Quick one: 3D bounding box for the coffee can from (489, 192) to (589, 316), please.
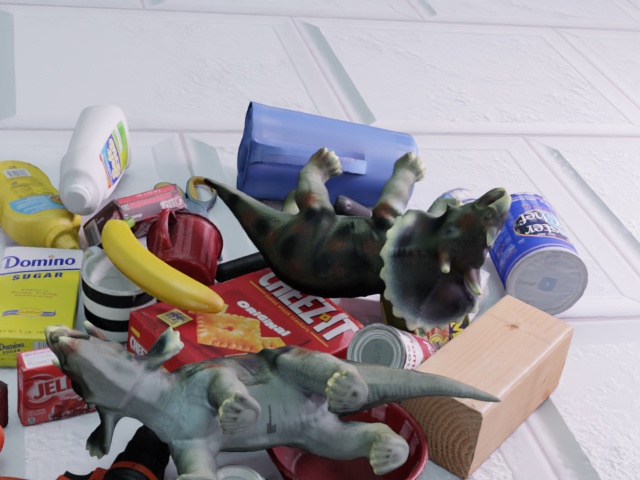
[{"bbox_3d":[0.270,0.017,1.359,0.102,0.103,0.140,3,32,-10],"label":"coffee can"}]

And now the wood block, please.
[{"bbox_3d":[0.178,0.151,1.136,0.091,0.090,0.205,27,36,28],"label":"wood block"}]

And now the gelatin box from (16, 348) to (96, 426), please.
[{"bbox_3d":[-0.254,0.141,1.055,0.089,0.073,0.030,-9,36,-27],"label":"gelatin box"}]

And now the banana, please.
[{"bbox_3d":[-0.182,0.024,1.141,0.069,0.037,0.198,-17,41,-35],"label":"banana"}]

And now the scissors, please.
[{"bbox_3d":[-0.175,-0.031,1.403,0.096,0.016,0.202,3,32,-7],"label":"scissors"}]

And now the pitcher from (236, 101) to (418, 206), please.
[{"bbox_3d":[0.009,-0.108,1.466,0.242,0.145,0.149,7,49,-9],"label":"pitcher"}]

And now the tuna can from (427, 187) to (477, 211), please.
[{"bbox_3d":[0.181,-0.025,1.419,0.086,0.086,0.034,-11,39,-29],"label":"tuna can"}]

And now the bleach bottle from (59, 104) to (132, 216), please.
[{"bbox_3d":[-0.290,-0.090,1.356,0.068,0.102,0.251,-4,25,-1],"label":"bleach bottle"}]

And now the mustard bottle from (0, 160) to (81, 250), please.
[{"bbox_3d":[-0.351,-0.033,1.319,0.096,0.058,0.192,-8,35,-42],"label":"mustard bottle"}]

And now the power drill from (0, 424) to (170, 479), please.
[{"bbox_3d":[-0.238,0.212,0.960,0.188,0.057,0.184,13,32,6],"label":"power drill"}]

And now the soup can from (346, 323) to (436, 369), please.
[{"bbox_3d":[0.077,0.127,1.122,0.069,0.068,0.102,29,2,29],"label":"soup can"}]

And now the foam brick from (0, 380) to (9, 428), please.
[{"bbox_3d":[-0.343,0.165,1.015,0.053,0.051,0.078,24,35,23],"label":"foam brick"}]

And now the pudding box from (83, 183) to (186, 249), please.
[{"bbox_3d":[-0.228,-0.027,1.299,0.089,0.114,0.039,-17,85,-36],"label":"pudding box"}]

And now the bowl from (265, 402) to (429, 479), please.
[{"bbox_3d":[0.021,0.210,1.033,0.162,0.055,0.162,7,32,-4],"label":"bowl"}]

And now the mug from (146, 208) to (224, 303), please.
[{"bbox_3d":[-0.164,0.017,1.241,0.093,0.117,0.081,-10,37,7],"label":"mug"}]

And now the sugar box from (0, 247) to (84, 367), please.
[{"bbox_3d":[-0.314,0.070,1.179,0.093,0.048,0.176,3,34,-10],"label":"sugar box"}]

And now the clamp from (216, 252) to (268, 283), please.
[{"bbox_3d":[-0.009,0.002,1.311,0.210,0.036,0.164,-6,23,27],"label":"clamp"}]

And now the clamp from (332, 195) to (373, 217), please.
[{"bbox_3d":[0.051,-0.027,1.399,0.171,0.039,0.120,20,-4,-38],"label":"clamp"}]

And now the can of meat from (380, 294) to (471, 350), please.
[{"bbox_3d":[0.119,0.085,1.215,0.083,0.102,0.058,-21,15,-36],"label":"can of meat"}]

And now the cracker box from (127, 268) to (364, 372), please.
[{"bbox_3d":[-0.074,0.113,1.147,0.213,0.072,0.164,-18,42,-37],"label":"cracker box"}]
